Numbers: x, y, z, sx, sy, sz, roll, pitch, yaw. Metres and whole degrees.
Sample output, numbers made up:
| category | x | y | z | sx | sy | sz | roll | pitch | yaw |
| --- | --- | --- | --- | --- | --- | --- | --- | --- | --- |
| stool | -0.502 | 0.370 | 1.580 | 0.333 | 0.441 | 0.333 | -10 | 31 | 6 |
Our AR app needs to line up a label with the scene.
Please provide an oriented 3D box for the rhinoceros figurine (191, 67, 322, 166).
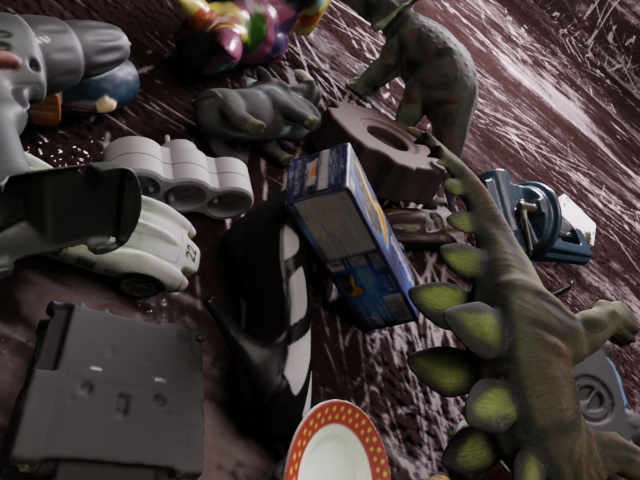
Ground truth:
| category | x | y | z | sx | sy | sz | roll | pitch | yaw |
| --- | --- | --- | --- | --- | --- | --- | --- | --- | --- |
| rhinoceros figurine | -0.063 | -0.145 | 0.622 | 0.112 | 0.073 | 0.190 | 45 | 41 | 16 |

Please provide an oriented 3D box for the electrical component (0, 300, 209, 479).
| category | x | y | z | sx | sy | sz | roll | pitch | yaw |
| --- | --- | --- | --- | --- | --- | --- | --- | --- | --- |
| electrical component | -0.135 | 0.114 | 0.349 | 0.115 | 0.058 | 0.134 | 16 | 48 | -27 |

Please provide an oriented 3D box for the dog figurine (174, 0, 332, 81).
| category | x | y | z | sx | sy | sz | roll | pitch | yaw |
| --- | --- | --- | --- | --- | --- | --- | --- | --- | --- |
| dog figurine | -0.081 | -0.270 | 0.631 | 0.108 | 0.191 | 0.219 | 47 | 24 | -8 |

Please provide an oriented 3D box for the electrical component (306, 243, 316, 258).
| category | x | y | z | sx | sy | sz | roll | pitch | yaw |
| --- | --- | --- | --- | --- | --- | --- | --- | --- | --- |
| electrical component | -0.001 | -0.002 | 0.573 | 0.063 | 0.021 | 0.094 | 24 | 43 | -49 |

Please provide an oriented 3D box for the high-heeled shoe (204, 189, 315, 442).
| category | x | y | z | sx | sy | sz | roll | pitch | yaw |
| --- | --- | --- | --- | --- | --- | --- | --- | --- | --- |
| high-heeled shoe | -0.029 | 0.052 | 0.489 | 0.145 | 0.086 | 0.249 | 57 | 28 | -20 |

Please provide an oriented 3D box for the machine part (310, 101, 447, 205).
| category | x | y | z | sx | sy | sz | roll | pitch | yaw |
| --- | --- | --- | --- | --- | --- | --- | --- | --- | --- |
| machine part | 0.078 | -0.115 | 0.689 | 0.179 | 0.056 | 0.179 | 20 | 30 | -12 |

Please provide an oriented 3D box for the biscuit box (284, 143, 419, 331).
| category | x | y | z | sx | sy | sz | roll | pitch | yaw |
| --- | --- | --- | --- | --- | --- | --- | --- | --- | --- |
| biscuit box | 0.037 | 0.007 | 0.509 | 0.063 | 0.059 | 0.202 | -87 | 155 | -42 |

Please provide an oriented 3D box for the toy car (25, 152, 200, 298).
| category | x | y | z | sx | sy | sz | roll | pitch | yaw |
| --- | --- | --- | --- | --- | --- | --- | --- | --- | --- |
| toy car | -0.187 | -0.014 | 0.411 | 0.201 | 0.056 | 0.073 | 21 | 46 | -26 |

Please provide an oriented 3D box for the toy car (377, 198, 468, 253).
| category | x | y | z | sx | sy | sz | roll | pitch | yaw |
| --- | --- | --- | --- | --- | --- | --- | --- | --- | --- |
| toy car | 0.120 | -0.017 | 0.680 | 0.202 | 0.053 | 0.089 | 2 | 59 | -40 |

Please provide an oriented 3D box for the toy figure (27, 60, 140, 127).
| category | x | y | z | sx | sy | sz | roll | pitch | yaw |
| --- | --- | --- | --- | --- | --- | --- | --- | --- | --- |
| toy figure | -0.234 | -0.132 | 0.473 | 0.064 | 0.057 | 0.154 | 18 | 32 | 29 |

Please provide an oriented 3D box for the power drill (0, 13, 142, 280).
| category | x | y | z | sx | sy | sz | roll | pitch | yaw |
| --- | --- | --- | --- | --- | --- | --- | --- | --- | --- |
| power drill | -0.197 | -0.082 | 0.354 | 0.232 | 0.086 | 0.207 | -19 | 63 | -39 |

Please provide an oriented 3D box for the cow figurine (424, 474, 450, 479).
| category | x | y | z | sx | sy | sz | roll | pitch | yaw |
| --- | --- | --- | --- | --- | --- | --- | --- | --- | --- |
| cow figurine | 0.070 | 0.258 | 0.386 | 0.068 | 0.098 | 0.167 | 55 | 25 | -27 |

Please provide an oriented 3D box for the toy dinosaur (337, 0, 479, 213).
| category | x | y | z | sx | sy | sz | roll | pitch | yaw |
| --- | --- | --- | --- | --- | --- | --- | --- | --- | --- |
| toy dinosaur | 0.157 | -0.239 | 0.789 | 0.131 | 0.192 | 0.405 | -14 | 66 | -44 |

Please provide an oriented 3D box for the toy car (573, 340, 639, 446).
| category | x | y | z | sx | sy | sz | roll | pitch | yaw |
| --- | --- | --- | --- | --- | --- | --- | --- | --- | --- |
| toy car | 0.277 | 0.180 | 0.607 | 0.109 | 0.102 | 0.162 | 3 | 59 | -11 |

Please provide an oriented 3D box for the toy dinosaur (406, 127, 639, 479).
| category | x | y | z | sx | sy | sz | roll | pitch | yaw |
| --- | --- | --- | --- | --- | --- | --- | --- | --- | --- |
| toy dinosaur | 0.186 | 0.096 | 0.497 | 0.198 | 0.105 | 0.471 | 2 | 62 | -22 |

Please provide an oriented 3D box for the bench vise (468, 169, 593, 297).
| category | x | y | z | sx | sy | sz | roll | pitch | yaw |
| --- | --- | --- | --- | --- | --- | --- | --- | --- | --- |
| bench vise | 0.313 | 0.007 | 0.771 | 0.240 | 0.128 | 0.224 | 7 | 52 | -28 |
